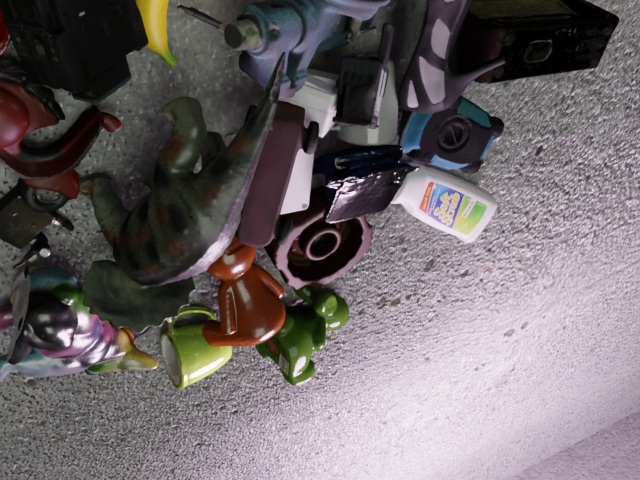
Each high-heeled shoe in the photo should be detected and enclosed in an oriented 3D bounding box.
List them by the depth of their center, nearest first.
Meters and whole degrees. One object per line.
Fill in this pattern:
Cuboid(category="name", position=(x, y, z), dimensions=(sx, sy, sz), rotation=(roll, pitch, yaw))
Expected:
Cuboid(category="high-heeled shoe", position=(0.114, -0.261, 0.614), dimensions=(0.145, 0.086, 0.248), rotation=(-11, 125, 36))

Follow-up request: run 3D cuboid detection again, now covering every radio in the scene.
Cuboid(category="radio", position=(0.268, -0.276, 0.715), dimensions=(0.230, 0.131, 0.073), rotation=(-14, 135, -21))

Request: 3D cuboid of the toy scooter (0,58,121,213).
Cuboid(category="toy scooter", position=(-0.289, -0.116, 0.550), dimensions=(0.135, 0.075, 0.183), rotation=(-33, 141, -2))

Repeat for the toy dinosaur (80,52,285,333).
Cuboid(category="toy dinosaur", position=(-0.156, -0.018, 0.593), dimensions=(0.131, 0.192, 0.405), rotation=(-5, 162, -44))

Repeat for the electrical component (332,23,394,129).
Cuboid(category="electrical component", position=(0.052, -0.190, 0.627), dimensions=(0.075, 0.048, 0.119), rotation=(-39, 138, -70))

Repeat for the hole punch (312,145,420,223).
Cuboid(category="hole punch", position=(0.050, -0.094, 0.743), dimensions=(0.142, 0.092, 0.115), rotation=(-10, 156, -22))

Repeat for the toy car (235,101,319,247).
Cuboid(category="toy car", position=(-0.063, -0.077, 0.654), dimensions=(0.089, 0.053, 0.202), rotation=(12, 124, -8))

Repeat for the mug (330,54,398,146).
Cuboid(category="mug", position=(0.052, -0.187, 0.707), dimensions=(0.109, 0.081, 0.107), rotation=(-3, 119, -14))

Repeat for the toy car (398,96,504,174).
Cuboid(category="toy car", position=(0.179, -0.165, 0.778), dimensions=(0.161, 0.103, 0.109), rotation=(10, 118, -26))

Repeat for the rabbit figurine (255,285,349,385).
Cuboid(category="rabbit figurine", position=(-0.022, 0.137, 0.946), dimensions=(0.170, 0.121, 0.158), rotation=(-29, 134, -34))

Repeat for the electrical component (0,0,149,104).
Cuboid(category="electrical component", position=(-0.219, -0.198, 0.490), dimensions=(0.134, 0.058, 0.115), rotation=(87, 26, -45))

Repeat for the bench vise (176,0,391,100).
Cuboid(category="bench vise", position=(-0.002, -0.270, 0.534), dimensions=(0.223, 0.129, 0.240), rotation=(-21, 148, -39))

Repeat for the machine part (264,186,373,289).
Cuboid(category="machine part", position=(-0.002, -0.003, 0.849), dimensions=(0.179, 0.056, 0.179), rotation=(-19, 136, -19))

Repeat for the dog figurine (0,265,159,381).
Cuboid(category="dog figurine", position=(-0.309, 0.122, 0.725), dimensions=(0.219, 0.108, 0.191), rotation=(14, 133, -45))

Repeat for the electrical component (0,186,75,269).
Cuboid(category="electrical component", position=(-0.350, -0.015, 0.623), dimensions=(0.078, 0.045, 0.102), rotation=(-34, 138, 1))

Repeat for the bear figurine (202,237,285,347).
Cuboid(category="bear figurine", position=(-0.133, 0.058, 0.790), dimensions=(0.120, 0.132, 0.195), rotation=(-41, 115, -35))
